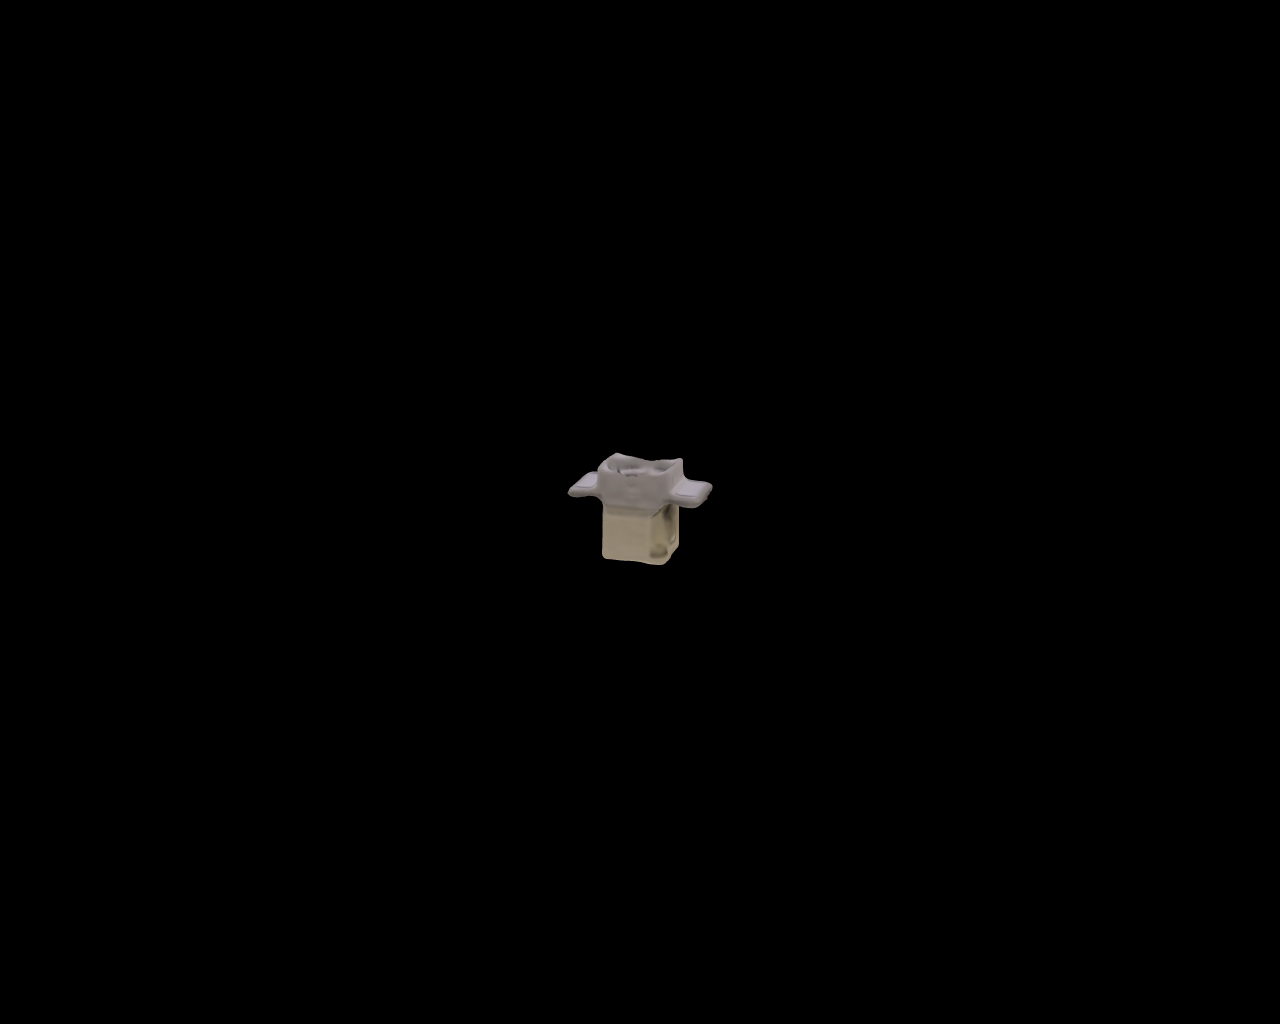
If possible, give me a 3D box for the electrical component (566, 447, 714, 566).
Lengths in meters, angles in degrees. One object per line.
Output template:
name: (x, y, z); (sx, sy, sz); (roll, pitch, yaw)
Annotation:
electrical component: (0.001, -0.003, 0.650); (0.081, 0.063, 0.042); (6, 20, 16)
